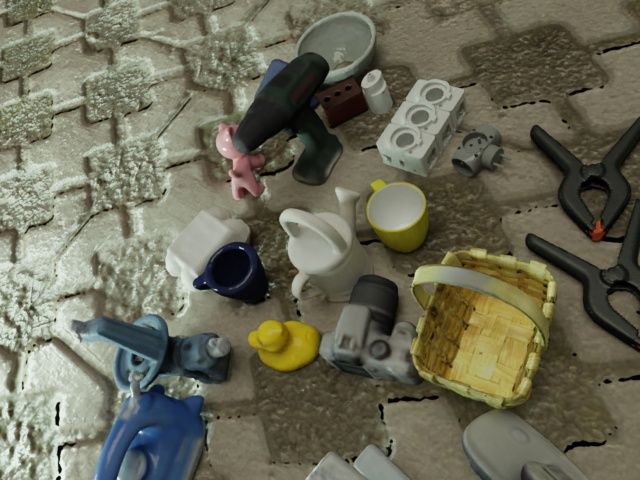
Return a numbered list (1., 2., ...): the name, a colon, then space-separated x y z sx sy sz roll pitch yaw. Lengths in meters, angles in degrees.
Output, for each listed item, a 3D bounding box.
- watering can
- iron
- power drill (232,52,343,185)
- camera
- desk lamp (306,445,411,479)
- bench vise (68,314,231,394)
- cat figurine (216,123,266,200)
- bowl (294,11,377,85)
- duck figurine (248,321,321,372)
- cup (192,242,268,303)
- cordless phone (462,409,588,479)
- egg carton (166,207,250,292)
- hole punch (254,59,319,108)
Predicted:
1. watering can: 0.006 0.002 0.842 0.100 0.195 0.173 -2 61 22
2. iron: -0.263 0.326 0.798 0.118 0.142 0.258 5 64 25
3. power drill: -0.041 -0.188 0.964 0.075 0.209 0.230 16 69 30
4. camera: 0.079 0.119 0.801 0.142 0.101 0.137 6 64 25
5. desk lamp: 0.068 0.313 0.622 0.202 0.214 0.118 35 79 34
6. bench vise: -0.243 0.147 0.845 0.207 0.220 0.121 -24 55 8
7. cat figurine: -0.152 -0.155 1.047 0.067 0.118 0.127 -14 57 15
8. bowl: 0.038 -0.358 1.113 0.167 0.075 0.167 -10 58 17
9. duck figurine: -0.056 0.148 0.850 0.104 0.086 0.077 -10 58 17
10. cup: -0.135 0.068 0.924 0.117 0.095 0.091 -22 55 9
11. cordless phone: 0.219 0.241 0.619 0.094 0.185 0.147 -46 55 -7
12. egg carton: -0.194 0.015 0.995 0.107 0.070 0.150 32 77 34
13. hole punch: -0.071 -0.279 1.102 0.101 0.091 0.108 -48 55 -8
